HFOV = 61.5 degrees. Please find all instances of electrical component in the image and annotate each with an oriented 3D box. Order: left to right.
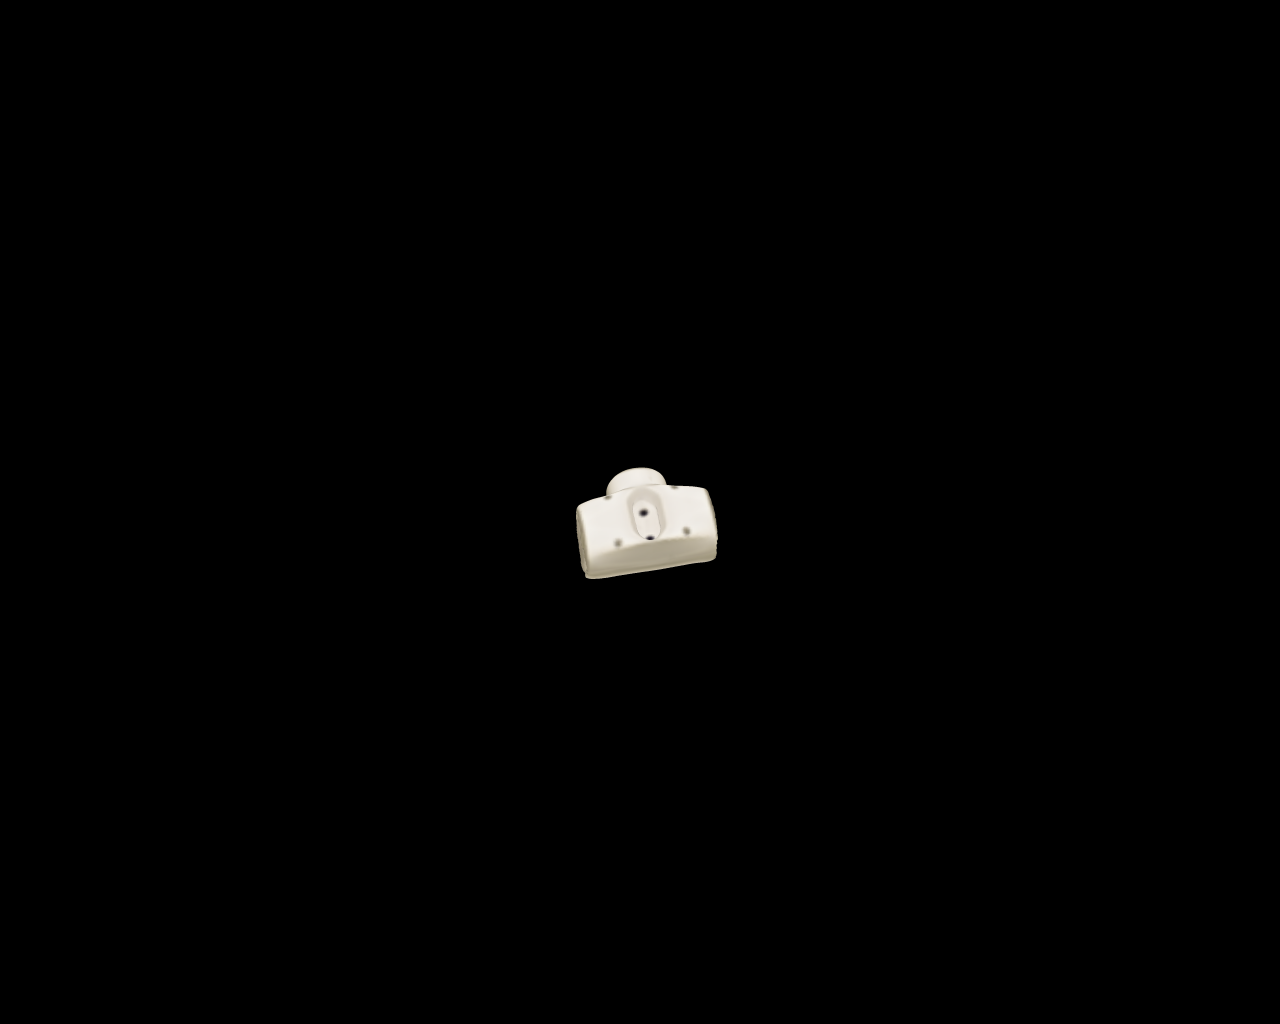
[{"bbox_3d":[0.001,-0.003,0.650,0.077,0.079,0.043,-8,-33,-5],"label":"electrical component"}]
